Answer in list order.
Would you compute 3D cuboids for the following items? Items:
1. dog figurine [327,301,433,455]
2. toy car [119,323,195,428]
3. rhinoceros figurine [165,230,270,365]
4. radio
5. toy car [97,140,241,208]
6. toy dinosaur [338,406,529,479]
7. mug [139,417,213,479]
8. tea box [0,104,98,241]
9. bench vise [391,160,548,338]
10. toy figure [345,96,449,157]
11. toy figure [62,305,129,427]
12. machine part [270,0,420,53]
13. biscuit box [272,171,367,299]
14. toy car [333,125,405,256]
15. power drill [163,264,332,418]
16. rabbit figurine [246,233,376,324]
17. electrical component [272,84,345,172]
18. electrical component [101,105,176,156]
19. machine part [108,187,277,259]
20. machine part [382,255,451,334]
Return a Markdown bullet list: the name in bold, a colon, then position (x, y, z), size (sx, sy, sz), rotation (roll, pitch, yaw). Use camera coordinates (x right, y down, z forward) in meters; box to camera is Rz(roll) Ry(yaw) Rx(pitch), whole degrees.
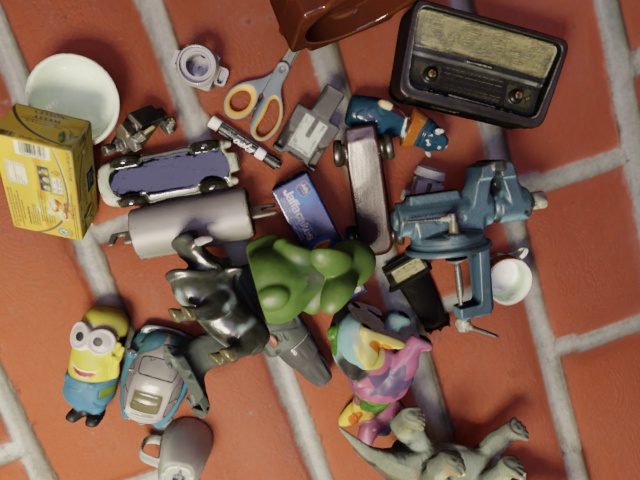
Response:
- **dog figurine**: position (0.069, 0.217, 0.822), size (0.191, 0.109, 0.219), rotation (15, 104, -31)
- **toy car**: position (-0.251, 0.214, 0.803), size (0.109, 0.103, 0.161), rotation (21, 96, -8)
- **rhinoceros figurine**: position (-0.138, 0.075, 0.711), size (0.112, 0.073, 0.190), rotation (-36, 91, -30)
- **radio**: position (0.220, -0.243, 0.771), size (0.230, 0.073, 0.131), rotation (12, 99, -7)
- **toy car**: position (-0.215, -0.095, 0.772), size (0.202, 0.056, 0.073), rotation (-12, 95, -4)
- **toy dinosaur**: position (0.191, 0.359, 0.832), size (0.405, 0.131, 0.192), rotation (16, 122, -9)
- **mug**: position (-0.222, 0.330, 0.825), size (0.109, 0.107, 0.080), rotation (19, 97, -10)
- **tea box**: position (-0.357, -0.084, 0.712), size (0.098, 0.068, 0.169), rotation (14, 138, -8)
- **bench vise**: position (0.217, 0.011, 0.766), size (0.224, 0.129, 0.240), rotation (-10, 99, -15)
- **toy figure**: position (0.115, -0.169, 0.782), size (0.154, 0.064, 0.057), rotation (15, 83, -7)
- **toy figure**: position (-0.336, 0.184, 0.802), size (0.082, 0.089, 0.180), rotation (8, 109, -19)
- **machine part**: position (0.042, -0.324, 0.669), size (0.201, 0.201, 0.087), rotation (-25, 94, -7)
- **biscuit box**: position (-0.002, -0.002, 0.804), size (0.063, 0.059, 0.202), rotation (-27, 101, 1)
- **toy car**: position (0.073, -0.070, 0.791), size (0.089, 0.053, 0.201), rotation (-8, 113, 10)
- **power drill**: position (-0.106, 0.166, 0.784), size (0.207, 0.086, 0.232), rotation (-32, 95, -25)
- **rabbit figurine**: position (-0.004, 0.037, 0.716), size (0.170, 0.159, 0.121), rotation (-17, 94, -8)
- **electrical component**: position (-0.011, -0.166, 0.779), size (0.075, 0.048, 0.119), rotation (27, 97, -10)
- **electrical component**: position (-0.245, -0.149, 0.741), size (0.045, 0.102, 0.078), rotation (44, 117, -4)
- **machine part**: position (-0.182, -0.024, 0.777), size (0.243, 0.079, 0.079), rotation (-12, 102, -2)
- **machine part**: position (0.158, 0.083, 0.847), size (0.084, 0.039, 0.138), rotation (-34, 100, -6)
